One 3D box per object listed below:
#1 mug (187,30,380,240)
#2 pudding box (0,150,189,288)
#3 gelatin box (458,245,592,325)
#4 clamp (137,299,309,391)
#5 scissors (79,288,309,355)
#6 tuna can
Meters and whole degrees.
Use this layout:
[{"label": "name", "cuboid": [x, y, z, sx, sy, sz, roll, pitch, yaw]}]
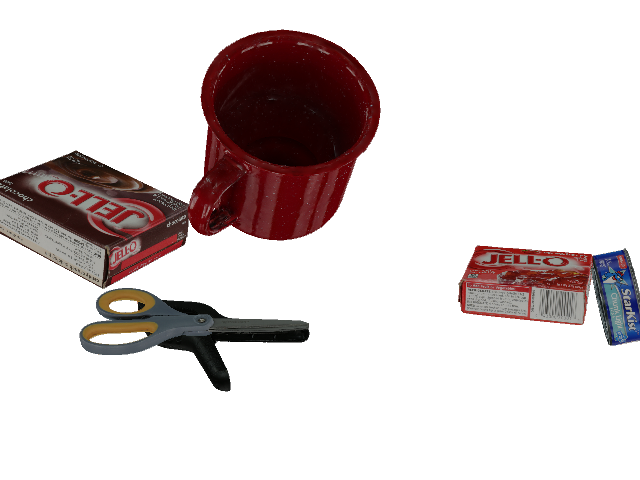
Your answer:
[{"label": "mug", "cuboid": [-0.028, -0.045, 0.575, 0.093, 0.117, 0.082, 36, -29, 11]}, {"label": "pudding box", "cuboid": [-0.163, -0.017, 0.748, 0.114, 0.039, 0.089, 23, 29, 23]}, {"label": "gelatin box", "cuboid": [0.151, 0.030, 0.779, 0.089, 0.030, 0.073, 5, 21, 16]}, {"label": "clamp", "cuboid": [-0.140, 0.113, 1.258, 0.210, 0.036, 0.164, 14, 24, 24]}, {"label": "scissors", "cuboid": [-0.120, 0.067, 0.976, 0.201, 0.016, 0.096, -8, 35, -15]}, {"label": "tuna can", "cuboid": [0.272, 0.052, 0.977, 0.034, 0.086, 0.086, -12, -2, 11]}]
